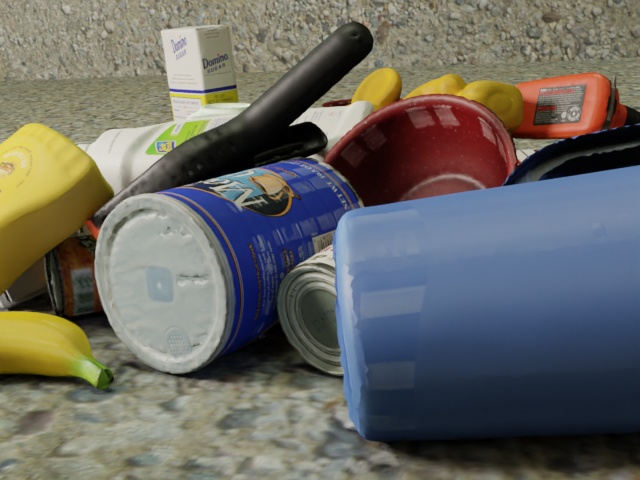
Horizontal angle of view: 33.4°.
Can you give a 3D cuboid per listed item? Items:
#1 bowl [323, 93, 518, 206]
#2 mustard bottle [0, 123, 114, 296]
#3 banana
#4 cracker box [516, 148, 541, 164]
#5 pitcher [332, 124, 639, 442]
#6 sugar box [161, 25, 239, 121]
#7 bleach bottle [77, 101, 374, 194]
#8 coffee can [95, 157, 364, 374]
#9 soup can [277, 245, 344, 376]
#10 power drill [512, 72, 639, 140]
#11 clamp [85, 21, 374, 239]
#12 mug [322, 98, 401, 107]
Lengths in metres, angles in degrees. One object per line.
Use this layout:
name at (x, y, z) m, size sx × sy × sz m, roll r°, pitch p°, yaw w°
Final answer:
bowl at (0.068, -0.018, 0.726) m, size 0.162 × 0.162 × 0.055 m, roll 7°, pitch -22°, yaw 38°
mustard bottle at (-0.228, 0.008, 0.676) m, size 0.191 × 0.058 × 0.096 m, roll -45°, pitch 46°, yaw -19°
banana at (-0.215, 0.066, 0.593) m, size 0.197 × 0.037 × 0.070 m, roll -5°, pitch 12°, yaw -7°
cracker box at (0.201, -0.026, 0.802) m, size 0.164 × 0.072 × 0.214 m, roll -4°, pitch 13°, yaw -4°
pitcher at (0.130, 0.020, 0.494) m, size 0.243 × 0.145 × 0.149 m, roll -5°, pitch 5°, yaw 4°
sugar box at (-0.119, -0.134, 1.113) m, size 0.048 × 0.176 × 0.093 m, roll -11°, pitch 15°, yaw -29°
bleach bottle at (-0.084, -0.068, 0.873) m, size 0.251 × 0.068 × 0.102 m, roll 1°, pitch 32°, yaw 11°
coffee can at (-0.049, 0.011, 0.642) m, size 0.103 × 0.103 × 0.140 m, roll 6°, pitch 16°, yaw 36°
soup can at (0.032, 0.027, 0.607) m, size 0.069 × 0.068 × 0.102 m, roll 7°, pitch 25°, yaw 38°
power drill at (0.259, -0.096, 0.988) m, size 0.187 × 0.057 × 0.185 m, roll 16°, pitch -10°, yaw -38°
clamp at (-0.056, -0.059, 0.695) m, size 0.209 × 0.036 × 0.165 m, roll -33°, pitch -11°, yaw -26°
mug at (0.053, -0.112, 1.184) m, size 0.093 × 0.081 × 0.117 m, roll -5°, pitch 13°, yaw -9°
